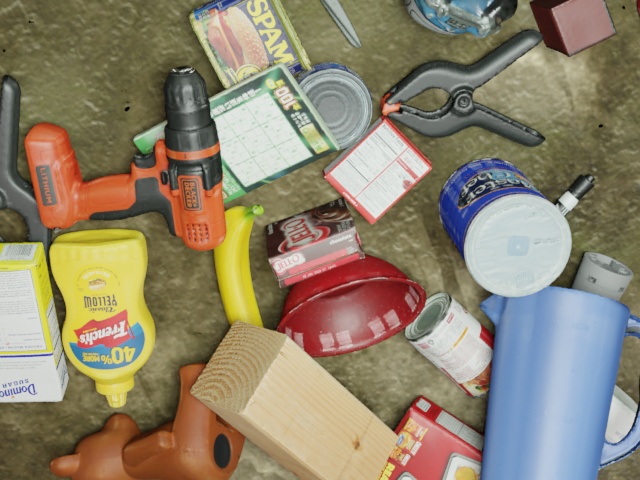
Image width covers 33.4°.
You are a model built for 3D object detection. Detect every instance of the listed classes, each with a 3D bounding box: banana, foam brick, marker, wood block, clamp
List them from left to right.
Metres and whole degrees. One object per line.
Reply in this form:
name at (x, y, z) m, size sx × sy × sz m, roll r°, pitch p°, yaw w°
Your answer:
clamp at (-0.342, -0.044, 1.072) m, size 0.164 × 0.036 × 0.210 m, roll -19°, pitch 112°, yaw 2°
banana at (-0.083, 0.042, 1.108) m, size 0.037 × 0.070 × 0.198 m, roll -17°, pitch 123°, yaw -24°
wood block at (-0.022, 0.181, 1.099) m, size 0.206 × 0.090 × 0.090 m, roll 46°, pitch 67°, yaw -36°
clamp at (0.148, -0.154, 1.071) m, size 0.171 × 0.039 × 0.120 m, roll 1°, pitch 108°, yaw -5°
marker at (0.246, -0.024, 1.134) m, size 0.020 × 0.020 × 0.121 m, roll 39°, pitch 102°, yaw -16°
foam brick at (0.245, -0.216, 1.037) m, size 0.053 × 0.078 × 0.051 m, roll -26°, pitch 107°, yaw 3°

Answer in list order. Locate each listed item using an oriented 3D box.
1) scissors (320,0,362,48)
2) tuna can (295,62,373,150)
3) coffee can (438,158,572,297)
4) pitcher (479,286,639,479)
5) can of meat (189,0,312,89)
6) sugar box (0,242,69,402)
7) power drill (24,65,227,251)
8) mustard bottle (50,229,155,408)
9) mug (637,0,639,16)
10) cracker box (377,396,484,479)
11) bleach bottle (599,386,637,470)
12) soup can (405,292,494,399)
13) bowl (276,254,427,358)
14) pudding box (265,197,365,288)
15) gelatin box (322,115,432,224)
scissors at (-0.034, -0.267, 1.031) m, size 0.096 × 0.016 × 0.202 m, roll -18°, pitch 109°, yaw 4°
tuna can at (0.010, -0.133, 1.070) m, size 0.086 × 0.034 × 0.086 m, roll -2°, pitch 109°, yaw -5°
coffee can at (0.181, -0.016, 1.067) m, size 0.102 × 0.140 × 0.103 m, roll -1°, pitch 109°, yaw -4°
pitcher at (0.239, 0.173, 1.069) m, size 0.144 × 0.149 × 0.243 m, roll 19°, pitch 76°, yaw -38°
can of meat at (-0.067, -0.195, 1.032) m, size 0.084 × 0.057 × 0.102 m, roll -25°, pitch 109°, yaw 7°
sugar box at (-0.319, 0.087, 1.096) m, size 0.093 × 0.048 × 0.176 m, roll -1°, pitch 124°, yaw 1°
power drill at (-0.186, -0.077, 1.033) m, size 0.188 × 0.057 × 0.184 m, roll 1°, pitch 115°, yaw 12°
mustard bottle at (-0.222, 0.086, 1.115) m, size 0.096 × 0.058 × 0.192 m, roll -4°, pitch 110°, yaw -2°
mug at (0.360, -0.242, 1.034) m, size 0.093 × 0.081 × 0.117 m, roll -6°, pitch 110°, yaw -2°
cracker box at (0.154, 0.298, 1.172) m, size 0.214 × 0.072 × 0.164 m, roll 32°, pitch 105°, yaw 11°
bleach bottle at (0.245, 0.256, 1.209) m, size 0.102 × 0.068 × 0.251 m, roll 39°, pitch 105°, yaw -11°
soup can at (0.149, 0.113, 1.148) m, size 0.102 × 0.068 × 0.068 m, roll 42°, pitch 101°, yaw -16°
bowl at (0.026, 0.061, 1.103) m, size 0.162 × 0.055 × 0.162 m, roll -13°, pitch 150°, yaw -8°
pudding box at (-0.007, 0.001, 1.073) m, size 0.090 × 0.113 × 0.039 m, roll -19°, pitch 106°, yaw 1°
gelatin box at (0.059, -0.073, 1.097) m, size 0.089 × 0.030 × 0.073 m, roll -43°, pitch 105°, yaw 10°
